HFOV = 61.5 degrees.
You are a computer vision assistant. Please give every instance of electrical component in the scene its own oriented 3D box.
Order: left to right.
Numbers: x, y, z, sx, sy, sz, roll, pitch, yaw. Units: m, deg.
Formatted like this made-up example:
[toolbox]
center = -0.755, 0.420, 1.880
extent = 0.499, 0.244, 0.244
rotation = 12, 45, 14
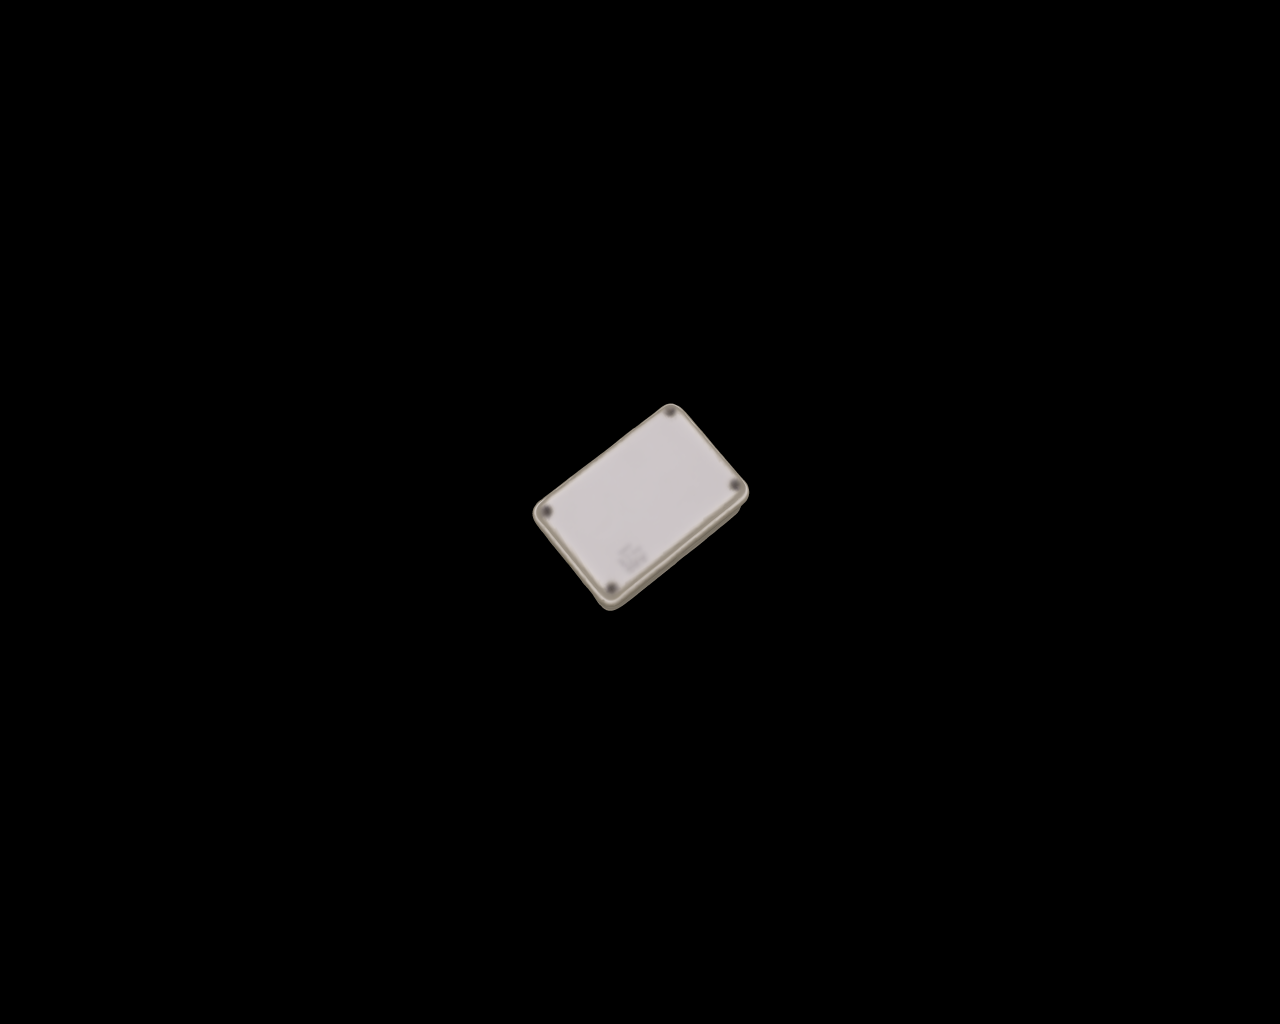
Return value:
[electrical component]
center = 0.001, -0.003, 0.650
extent = 0.113, 0.078, 0.057
rotation = -38, -9, -7
